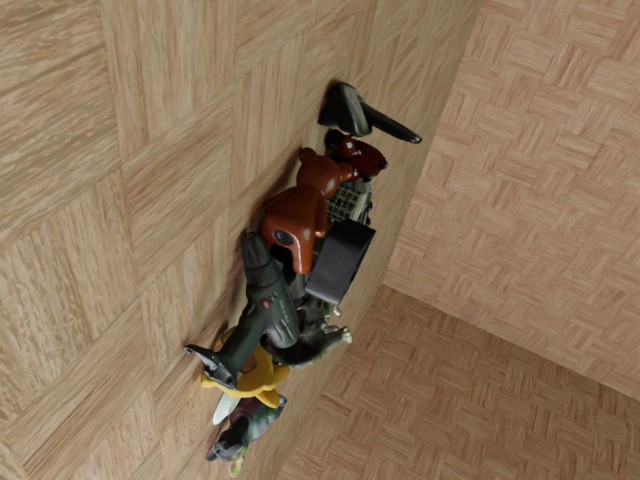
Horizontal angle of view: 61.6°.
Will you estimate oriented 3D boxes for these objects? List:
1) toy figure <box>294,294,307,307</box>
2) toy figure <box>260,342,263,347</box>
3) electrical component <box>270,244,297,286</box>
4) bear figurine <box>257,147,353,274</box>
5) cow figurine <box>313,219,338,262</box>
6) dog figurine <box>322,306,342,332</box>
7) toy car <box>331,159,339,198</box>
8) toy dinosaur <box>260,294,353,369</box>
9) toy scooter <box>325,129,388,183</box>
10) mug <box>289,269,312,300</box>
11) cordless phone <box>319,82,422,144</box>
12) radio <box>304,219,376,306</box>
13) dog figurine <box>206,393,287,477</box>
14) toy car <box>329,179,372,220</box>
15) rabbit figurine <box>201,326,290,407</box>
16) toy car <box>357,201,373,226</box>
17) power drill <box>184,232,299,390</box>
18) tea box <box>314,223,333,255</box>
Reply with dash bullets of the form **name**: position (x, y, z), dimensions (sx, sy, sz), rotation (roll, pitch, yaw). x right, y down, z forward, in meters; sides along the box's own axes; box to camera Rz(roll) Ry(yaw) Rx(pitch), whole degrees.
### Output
- **toy figure**: position (-0.026, 0.150, 1.436), dimensions (0.180, 0.082, 0.089), rotation (-15, 121, -70)
- **toy figure**: position (-0.158, 0.276, 1.174), dimensions (0.064, 0.058, 0.154), rotation (-44, 161, -46)
- **electrical component**: position (-0.083, 0.061, 1.036), dimensions (0.048, 0.075, 0.119), rotation (-48, 154, -52)
- **bear figurine**: position (-0.029, -0.061, 0.950), dimensions (0.131, 0.120, 0.196), rotation (105, 10, -51)
- **cow figurine**: position (0.029, 0.012, 1.394), dimensions (0.195, 0.086, 0.127), rotation (-55, 158, -49)
- **dog figurine**: position (-0.037, 0.249, 1.572), dimensions (0.190, 0.121, 0.172), rotation (-28, 109, -44)
- **toy car**: position (-0.022, -0.082, 1.072), dimensions (0.202, 0.053, 0.089), rotation (-55, 154, -28)
- **toy dinosaur**: position (-0.069, 0.218, 1.207), dimensions (0.192, 0.131, 0.405), rotation (-17, 171, -32)
- **toy scooter**: position (0.082, -0.167, 1.157), dimensions (0.183, 0.135, 0.075), rotation (71, 43, -74)
- **mug**: position (-0.057, 0.063, 1.097), dimensions (0.081, 0.110, 0.107), rotation (-42, 141, -46)
- **cordless phone**: position (0.103, -0.223, 1.024), dimensions (0.088, 0.184, 0.146), rotation (-65, 169, 16)
- **radio**: position (0.044, 0.036, 1.031), dimensions (0.229, 0.073, 0.131), rotation (-29, 143, -77)
- **dog figurine**: position (-0.182, 0.459, 1.319), dimensions (0.219, 0.109, 0.191), rotation (-58, 169, -16)
- **toy car**: position (0.073, -0.112, 1.301), dimensions (0.161, 0.103, 0.109), rotation (-65, 169, 5)
- **rabbit figurine**: position (-0.141, 0.251, 1.040), dimensions (0.173, 0.162, 0.122), rotation (129, -20, -63)
- **toy car**: position (0.096, -0.028, 1.355), dimensions (0.073, 0.056, 0.202), rotation (92, 11, -47)
- **power drill**: position (-0.130, 0.129, 0.901), dimensions (0.207, 0.086, 0.231), rotation (-55, 135, -35)
- **tea box**: position (-0.002, -0.004, 1.201), dimensions (0.068, 0.098, 0.169), rotation (-64, 169, -5)
